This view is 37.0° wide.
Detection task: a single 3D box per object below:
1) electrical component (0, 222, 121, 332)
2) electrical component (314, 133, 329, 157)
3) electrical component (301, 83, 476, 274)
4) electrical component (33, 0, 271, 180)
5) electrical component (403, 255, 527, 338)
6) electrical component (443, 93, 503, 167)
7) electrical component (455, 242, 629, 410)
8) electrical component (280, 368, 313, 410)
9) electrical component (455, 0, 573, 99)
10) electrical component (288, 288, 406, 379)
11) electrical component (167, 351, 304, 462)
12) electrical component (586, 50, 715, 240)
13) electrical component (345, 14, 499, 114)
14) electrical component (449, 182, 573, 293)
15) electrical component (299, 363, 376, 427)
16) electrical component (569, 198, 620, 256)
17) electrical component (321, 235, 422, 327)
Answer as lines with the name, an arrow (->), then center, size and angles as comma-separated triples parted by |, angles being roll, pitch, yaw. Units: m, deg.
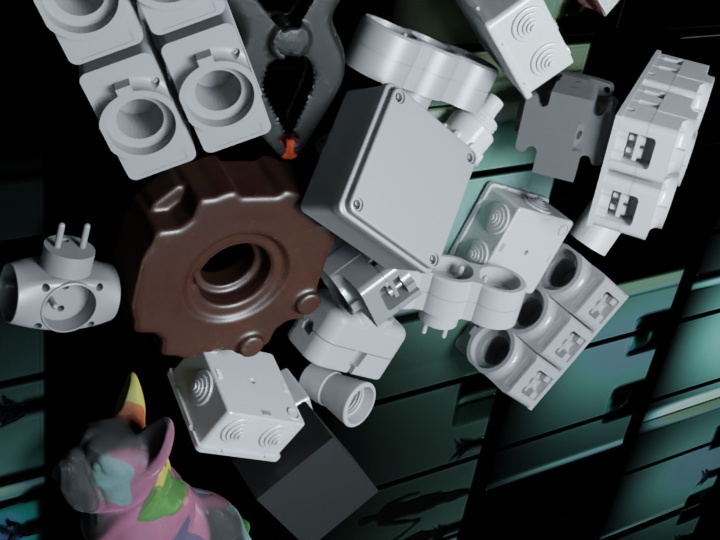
electrical component -> -0.215, 0.001, 0.781 | 0.077, 0.044, 0.079 | 0, 120, -37
electrical component -> -0.004, -0.085, 0.877 | 0.081, 0.042, 0.063 | -34, 132, -12
electrical component -> 0.024, -0.068, 0.820 | 0.109, 0.056, 0.108 | 34, 70, -39
electrical component -> -0.136, -0.155, 0.691 | 0.105, 0.060, 0.186 | -20, 133, -1
electrical component -> 0.075, 0.029, 0.975 | 0.138, 0.052, 0.073 | 12, 119, -2
electrical component -> 0.097, -0.123, 0.923 | 0.062, 0.048, 0.048 | -51, 137, -4
electrical component -> 0.178, 0.049, 1.076 | 0.150, 0.089, 0.062 | -50, 136, 6
electrical component -> -0.082, 0.147, 0.985 | 0.076, 0.047, 0.083 | -26, 133, -17
electrical component -> 0.117, -0.197, 0.844 | 0.048, 0.099, 0.099 | -35, 137, 7
electrical component -> -0.009, 0.054, 0.966 | 0.095, 0.054, 0.059 | 18, 109, -43
electrical component -> -0.103, 0.108, 0.906 | 0.100, 0.099, 0.048 | 17, 122, -43
electrical component -> 0.267, -0.115, 0.972 | 0.186, 0.060, 0.105 | -48, 152, -53
electrical component -> 0.043, -0.147, 0.856 | 0.138, 0.052, 0.073 | 9, 115, -41
electrical component -> 0.144, -0.028, 1.023 | 0.100, 0.048, 0.099 | 10, 115, -42
electrical component -> -0.024, 0.111, 0.988 | 0.044, 0.065, 0.044 | -31, 134, -40
electrical component -> 0.252, -0.060, 1.084 | 0.043, 0.043, 0.081 | 21, 107, -44
electrical component -> 0.000, 0.000, 0.907 | 0.056, 0.089, 0.050 | -36, 136, -9
